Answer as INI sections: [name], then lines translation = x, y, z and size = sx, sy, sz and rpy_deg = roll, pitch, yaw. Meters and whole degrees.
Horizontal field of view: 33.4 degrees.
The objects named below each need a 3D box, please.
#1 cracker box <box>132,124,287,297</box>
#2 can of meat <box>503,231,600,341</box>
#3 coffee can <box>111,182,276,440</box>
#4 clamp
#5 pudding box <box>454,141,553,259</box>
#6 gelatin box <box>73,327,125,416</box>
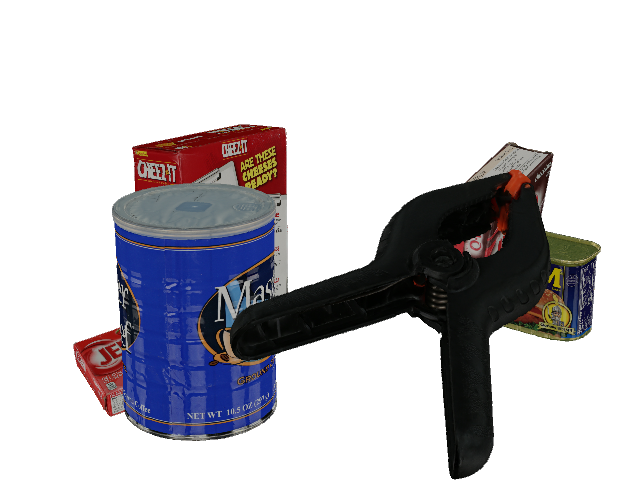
[cracker box]
translation = -0.106, 0.001, 1.065
size = 0.072, 0.214, 0.163
rpy_deg = 9, 17, 34
[can of meat]
translation = 0.205, 0.040, 0.995
size = 0.102, 0.084, 0.057
rpy_deg = 15, 27, 37
[coffee can]
translation = -0.080, 0.043, 0.692
size = 0.103, 0.140, 0.103
rpy_deg = 0, 18, 0
[clamp]
translation = 0.058, 0.029, 0.472
size = 0.120, 0.039, 0.171
rpy_deg = 37, 55, 24
[pudding box]
translation = 0.117, -0.006, 0.726
size = 0.039, 0.090, 0.113
rpy_deg = 19, 34, 22
[gelatin box]
translation = -0.153, 0.102, 0.898
size = 0.089, 0.030, 0.073
rpy_deg = -18, 40, -25
